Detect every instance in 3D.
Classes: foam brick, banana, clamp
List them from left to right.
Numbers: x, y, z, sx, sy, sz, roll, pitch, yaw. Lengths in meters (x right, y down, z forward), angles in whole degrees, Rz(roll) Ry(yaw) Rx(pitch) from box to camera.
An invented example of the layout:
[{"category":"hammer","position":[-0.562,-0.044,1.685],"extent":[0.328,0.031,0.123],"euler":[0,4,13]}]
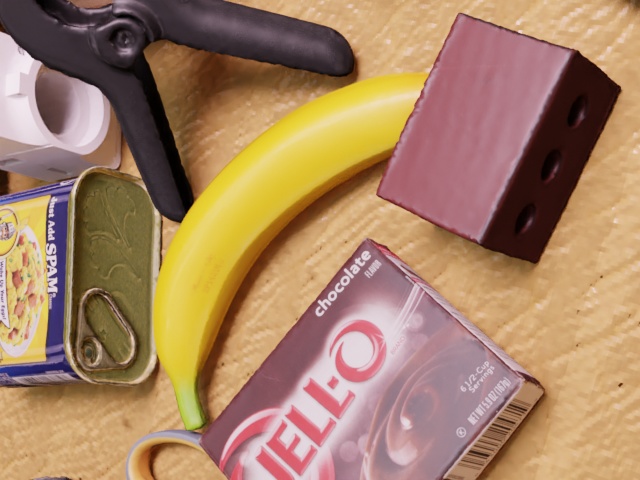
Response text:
[{"category":"clamp","position":[-0.071,-0.095,0.460],"extent":[0.120,0.171,0.039],"euler":[-36,28,12]},{"category":"banana","position":[-0.019,-0.008,0.470],"extent":[0.069,0.037,0.198],"euler":[41,107,8]},{"category":"foam brick","position":[0.067,-0.037,0.404],"extent":[0.051,0.052,0.078],"euler":[29,98,33]}]

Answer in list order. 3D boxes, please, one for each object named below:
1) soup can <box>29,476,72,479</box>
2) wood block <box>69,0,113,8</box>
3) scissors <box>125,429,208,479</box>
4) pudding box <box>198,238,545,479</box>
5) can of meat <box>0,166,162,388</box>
[{"category":"soup can","position":[-0.124,0.169,0.485],"extent":[0.069,0.068,0.102],"euler":[-41,62,21]},{"category":"wood block","position":[-0.163,-0.169,0.539],"extent":[0.206,0.090,0.090],"euler":[2,40,34]},{"category":"scissors","position":[-0.015,0.148,0.448],"extent":[0.202,0.016,0.096],"euler":[24,97,34]},{"category":"pudding box","position":[0.018,0.071,0.418],"extent":[0.113,0.039,0.090],"euler":[-50,58,5]},{"category":"can of meat","position":[-0.128,0.022,0.521],"extent":[0.084,0.057,0.102],"euler":[-9,76,34]}]
